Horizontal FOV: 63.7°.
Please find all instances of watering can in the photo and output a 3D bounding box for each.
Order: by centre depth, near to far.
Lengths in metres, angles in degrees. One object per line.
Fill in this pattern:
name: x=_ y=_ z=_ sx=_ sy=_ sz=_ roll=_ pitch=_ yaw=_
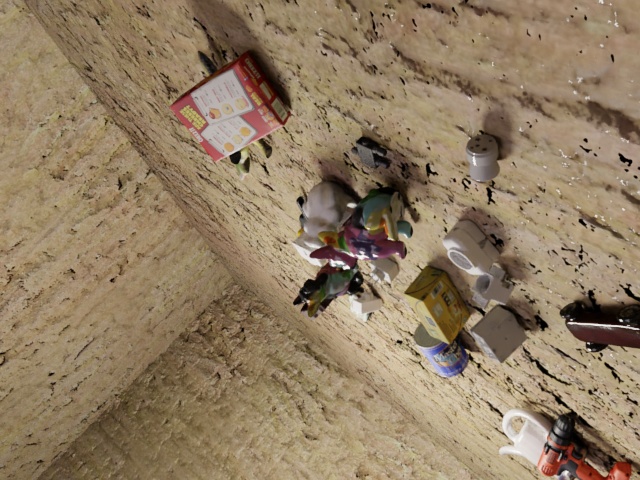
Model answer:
watering can: x=0.616 y=0.589 z=1.451 sx=0.227 sy=0.105 sz=0.339 roll=32 pitch=150 yaw=32

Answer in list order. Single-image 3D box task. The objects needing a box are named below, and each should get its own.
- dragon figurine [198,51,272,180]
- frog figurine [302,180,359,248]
dragon figurine: x=-0.255 y=-0.321 z=1.349 sx=0.246 sy=0.123 sz=0.401 roll=37 pitch=154 yaw=49
frog figurine: x=0.004 y=-0.062 z=1.236 sx=0.138 sy=0.161 sz=0.120 roll=23 pitch=151 yaw=48
